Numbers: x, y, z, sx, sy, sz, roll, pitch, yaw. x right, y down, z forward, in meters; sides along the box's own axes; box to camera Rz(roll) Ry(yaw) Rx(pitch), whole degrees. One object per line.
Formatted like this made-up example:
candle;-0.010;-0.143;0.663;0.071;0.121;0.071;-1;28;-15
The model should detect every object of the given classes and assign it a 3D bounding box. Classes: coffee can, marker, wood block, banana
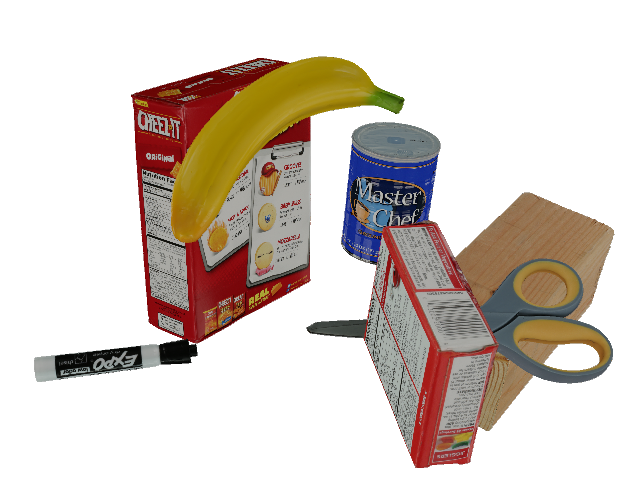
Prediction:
coffee can;0.081;-0.055;1.256;0.103;0.140;0.103;4;28;-2
marker;-0.154;0.090;0.806;0.121;0.020;0.020;-6;1;-8
wood block;0.156;0.051;0.891;0.091;0.090;0.205;26;39;24
banana;-0.033;-0.072;0.696;0.197;0.070;0.037;-35;-24;-27

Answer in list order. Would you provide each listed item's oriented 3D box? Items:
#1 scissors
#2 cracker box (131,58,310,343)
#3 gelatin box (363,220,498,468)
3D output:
scissors;0.095;0.041;0.694;0.201;0.096;0.016;14;-34;-7
cracker box;-0.083;-0.040;0.945;0.072;0.214;0.163;16;28;34
gelatin box;0.048;0.046;0.487;0.030;0.073;0.089;-4;38;-13
